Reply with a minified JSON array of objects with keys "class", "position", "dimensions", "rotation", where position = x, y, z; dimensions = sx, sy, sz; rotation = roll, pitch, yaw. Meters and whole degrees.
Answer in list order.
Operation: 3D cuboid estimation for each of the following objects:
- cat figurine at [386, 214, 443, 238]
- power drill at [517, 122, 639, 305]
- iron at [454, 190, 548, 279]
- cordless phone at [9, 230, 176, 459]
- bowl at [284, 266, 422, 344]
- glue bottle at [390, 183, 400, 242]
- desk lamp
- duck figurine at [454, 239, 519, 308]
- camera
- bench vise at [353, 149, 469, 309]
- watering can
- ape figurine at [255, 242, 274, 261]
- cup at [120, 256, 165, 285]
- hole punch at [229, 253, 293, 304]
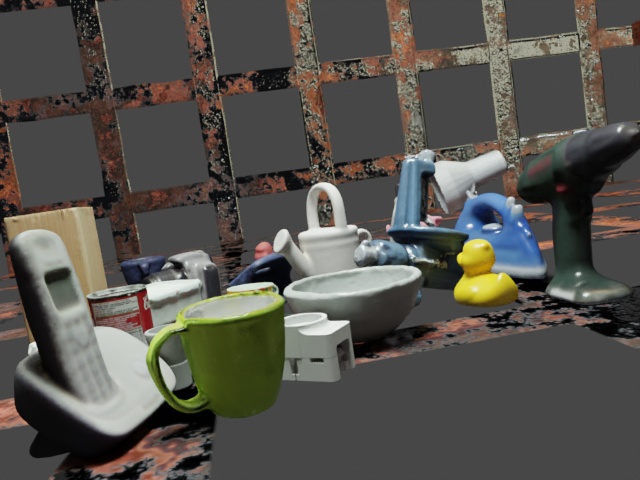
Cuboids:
[{"class":"cat figurine","position":[0.202,-0.013,1.246],"dimensions":[0.127,0.118,0.067],"rotation":[-5,6,30]},{"class":"power drill","position":[0.327,-0.031,0.716],"dimensions":[0.076,0.208,0.229],"rotation":[-9,5,-9]},{"class":"iron","position":[0.310,-0.018,0.989],"dimensions":[0.119,0.141,0.258],"rotation":[-9,5,-10]},{"class":"cordless phone","position":[-0.200,0.078,0.499],"dimensions":[0.094,0.185,0.148],"rotation":[-8,5,6]},{"class":"bowl","position":[0.043,0.081,0.688],"dimensions":[0.167,0.075,0.167],"rotation":[-8,5,1]},{"class":"glue bottle","position":[0.169,-0.028,1.151],"dimensions":[0.037,0.173,0.078],"rotation":[-11,6,-30]},{"class":"desk lamp","position":[0.359,-0.091,1.318],"dimensions":[0.203,0.213,0.118],"rotation":[-8,5,4]},{"class":"duck figurine","position":[0.220,0.042,0.774],"dimensions":[0.078,0.086,0.104],"rotation":[-10,5,-18]},{"class":"camera","position":[-0.281,0.078,1.115],"dimensions":[0.137,0.101,0.142],"rotation":[-13,7,-39]},{"class":"bench vise","position":[0.139,-0.019,0.831],"dimensions":[0.121,0.220,0.208],"rotation":[-5,6,34]},{"class":"watering can","position":[0.010,0.003,0.942],"dimensions":[0.100,0.194,0.173],"rotation":[-4,6,37]},{"class":"ape figurine","position":[-0.115,0.050,1.206],"dimensions":[0.077,0.092,0.076],"rotation":[-3,7,45]},{"class":"cup","position":[-0.363,0.086,1.199],"dimensions":[0.092,0.095,0.117],"rotation":[-10,5,-20]},{"class":"hole punch","position":[-0.096,0.068,0.982],"dimensions":[0.100,0.091,0.109],"rotation":[-4,7,43]}]
